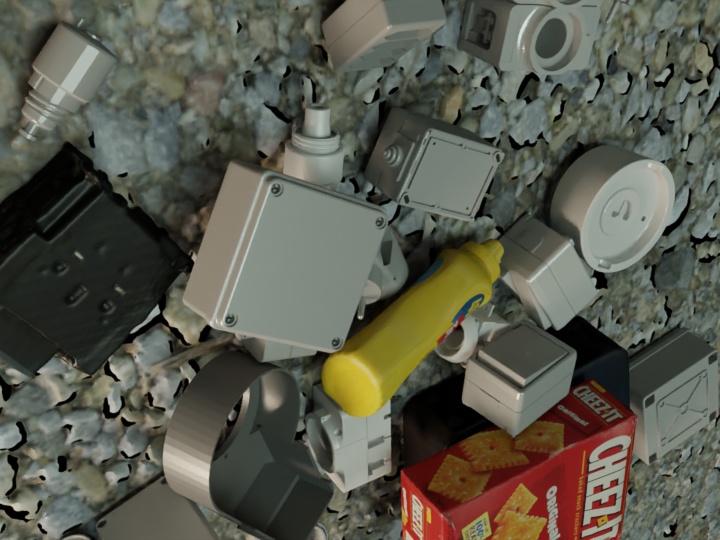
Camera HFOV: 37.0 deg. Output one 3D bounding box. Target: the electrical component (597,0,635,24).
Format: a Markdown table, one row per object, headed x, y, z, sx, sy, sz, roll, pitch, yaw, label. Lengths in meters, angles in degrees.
| x | y | z | sx | sy | sz | roll | pitch | yaw | label |
| --- | --- | --- | --- | --- | --- | --- | --- | --- | --- |
| 0.207 | -0.233 | 0.852 | 0.083 | 0.047 | 0.075 | 10 | 110 | -39 | electrical component |

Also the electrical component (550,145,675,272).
| x | y | z | sx | sy | sz | roll | pitch | yaw | label |
| --- | --- | --- | --- | --- | --- | --- | --- | --- | --- |
| 0.219 | -0.059 | 0.957 | 0.108 | 0.060 | 0.108 | -17 | 126 | -26 | electrical component |

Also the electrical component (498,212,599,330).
| x | y | z | sx | sy | sz | roll | pitch | yaw | label |
| --- | --- | --- | --- | --- | --- | --- | --- | --- | --- |
| 0.163 | 0.008 | 0.957 | 0.061 | 0.062 | 0.096 | -43 | 133 | -6 | electrical component |

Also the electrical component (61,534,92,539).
| x | y | z | sx | sy | sz | roll | pitch | yaw | label |
| --- | --- | --- | --- | --- | --- | --- | --- | --- | --- |
| -0.228 | 0.257 | 0.845 | 0.079 | 0.044 | 0.077 | -34 | 131 | -14 | electrical component |

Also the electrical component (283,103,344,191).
| x | y | z | sx | sy | sz | roll | pitch | yaw | label |
| --- | --- | --- | --- | --- | --- | --- | --- | --- | --- |
| -0.032 | -0.088 | 0.774 | 0.043 | 0.043 | 0.062 | -11 | 121 | -30 | electrical component |

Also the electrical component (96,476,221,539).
| x | y | z | sx | sy | sz | roll | pitch | yaw | label |
| --- | --- | --- | --- | --- | --- | --- | --- | --- | --- |
| -0.147 | 0.225 | 0.836 | 0.078 | 0.113 | 0.057 | -34 | 134 | -15 | electrical component |

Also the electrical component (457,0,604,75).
| x | y | z | sx | sy | sz | roll | pitch | yaw | label |
| --- | --- | --- | --- | --- | --- | --- | --- | --- | --- |
| 0.139 | -0.227 | 0.798 | 0.089 | 0.062 | 0.150 | -7 | 121 | -32 | electrical component |

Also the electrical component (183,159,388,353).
| x | y | z | sx | sy | sz | roll | pitch | yaw | label |
| --- | --- | --- | --- | --- | --- | --- | --- | --- | --- |
| -0.050 | -0.008 | 0.733 | 0.109 | 0.056 | 0.108 | 15 | 97 | -39 | electrical component |

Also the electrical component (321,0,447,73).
| x | y | z | sx | sy | sz | roll | pitch | yaw | label |
| --- | --- | --- | --- | --- | --- | --- | --- | --- | --- |
| 0.010 | -0.185 | 0.730 | 0.047 | 0.083 | 0.075 | -13 | 85 | -29 | electrical component |

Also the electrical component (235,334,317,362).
| x | y | z | sx | sy | sz | roll | pitch | yaw | label |
| --- | --- | --- | --- | --- | --- | --- | --- | --- | --- |
| -0.062 | 0.019 | 0.813 | 0.056 | 0.050 | 0.089 | -5 | 119 | -33 | electrical component |

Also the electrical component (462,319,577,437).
| x | y | z | sx | sy | sz | roll | pitch | yaw | label |
| --- | --- | --- | --- | --- | --- | --- | --- | --- | --- |
| 0.144 | 0.087 | 0.939 | 0.096 | 0.062 | 0.061 | -30 | 139 | -35 | electrical component |

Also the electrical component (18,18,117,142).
| x | y | z | sx | sy | sz | roll | pitch | yaw | label |
| --- | --- | --- | --- | --- | --- | --- | --- | --- | --- |
| -0.182 | -0.114 | 0.654 | 0.040 | 0.040 | 0.078 | 30 | 97 | -43 | electrical component |

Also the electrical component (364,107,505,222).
| x | y | z | sx | sy | sz | roll | pitch | yaw | label |
| --- | --- | --- | --- | --- | --- | --- | --- | --- | --- |
| 0.049 | -0.083 | 0.822 | 0.096 | 0.061 | 0.061 | 10 | 110 | -39 | electrical component |

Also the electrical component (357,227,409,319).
| x | y | z | sx | sy | sz | roll | pitch | yaw | label |
| --- | --- | --- | --- | --- | --- | --- | --- | --- | --- |
| 0.000 | 0.000 | 0.832 | 0.043 | 0.079 | 0.077 | -13 | 139 | 26 | electrical component |

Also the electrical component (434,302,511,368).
| x | y | z | sx | sy | sz | roll | pitch | yaw | label |
| --- | --- | --- | --- | --- | --- | --- | --- | --- | --- |
| 0.095 | 0.058 | 0.952 | 0.055 | 0.048 | 0.066 | 5 | 114 | -45 | electrical component |

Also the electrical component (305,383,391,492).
| x | y | z | sx | sy | sz | roll | pitch | yaw | label |
| --- | --- | --- | --- | --- | --- | --- | --- | --- | --- |
| -0.010 | 0.139 | 0.922 | 0.056 | 0.050 | 0.089 | -19 | 126 | -25 | electrical component |

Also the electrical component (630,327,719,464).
| x | y | z | sx | sy | sz | roll | pitch | yaw | label |
| --- | --- | --- | --- | --- | --- | --- | --- | --- | --- |
| 0.328 | 0.135 | 1.156 | 0.109 | 0.056 | 0.108 | -30 | 130 | -18 | electrical component |
